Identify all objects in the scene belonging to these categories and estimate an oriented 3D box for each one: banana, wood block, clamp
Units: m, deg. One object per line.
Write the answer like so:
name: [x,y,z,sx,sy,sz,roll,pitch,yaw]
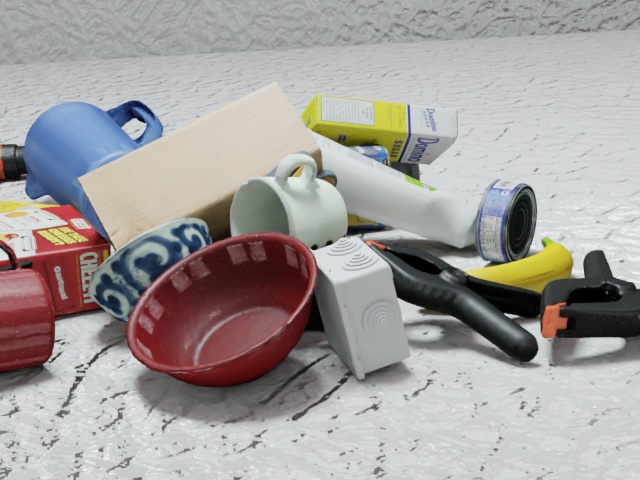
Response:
banana: [0.179,0.035,1.008,0.197,0.037,0.070,-15,12,-37]
wood block: [-0.107,-0.051,1.005,0.206,0.091,0.090,-28,-22,-10]
clamp: [0.249,0.049,0.921,0.209,0.036,0.165,-8,19,-37]
clamp: [0.119,0.043,0.918,0.171,0.039,0.120,29,17,15]

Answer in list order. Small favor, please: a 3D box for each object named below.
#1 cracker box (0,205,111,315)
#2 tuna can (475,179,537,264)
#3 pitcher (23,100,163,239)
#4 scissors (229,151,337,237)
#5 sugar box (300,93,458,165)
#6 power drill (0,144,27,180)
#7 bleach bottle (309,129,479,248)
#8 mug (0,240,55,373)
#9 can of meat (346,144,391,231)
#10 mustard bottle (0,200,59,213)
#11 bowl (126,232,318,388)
cracker box: [-0.324,0.029,1.028,0.213,0.072,0.164,-9,19,-24]
tuna can: [0.192,-0.018,1.094,0.034,0.086,0.086,10,20,31]
pitcher: [-0.265,-0.091,1.310,0.144,0.149,0.243,3,16,-29]
scissors: [-0.057,-0.011,1.005,0.096,0.202,0.016,-1,51,-46]
sugar box: [0.066,-0.128,1.263,0.176,0.048,0.093,6,-18,-15]
power drill: [-0.469,-0.094,1.484,0.184,0.057,0.187,-7,14,-3]
bleach bottle: [0.074,-0.046,1.133,0.250,0.068,0.102,21,15,-3]
mug: [-0.267,0.055,0.864,0.081,0.117,0.093,-7,-3,-33]
can of meat: [0.034,-0.060,1.228,0.083,0.102,0.057,-5,20,-17]
mustard bottle: [-0.374,-0.016,1.204,0.192,0.058,0.096,7,24,28]
bowl: [-0.069,0.065,0.845,0.162,0.055,0.162,-17,34,11]
